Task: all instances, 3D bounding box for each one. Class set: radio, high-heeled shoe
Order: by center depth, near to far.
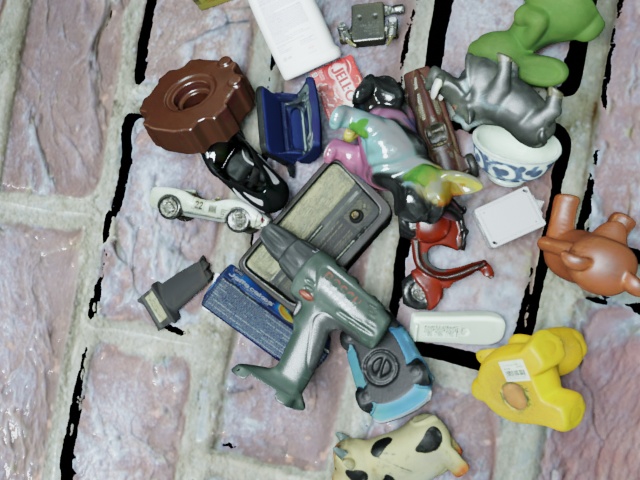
[{"bbox_3d":[-0.143,-0.129,0.822,0.249,0.145,0.086,40,94,7],"label":"high-heeled shoe"},{"bbox_3d":[-0.002,-0.003,0.828,0.131,0.073,0.229,42,97,9],"label":"radio"}]

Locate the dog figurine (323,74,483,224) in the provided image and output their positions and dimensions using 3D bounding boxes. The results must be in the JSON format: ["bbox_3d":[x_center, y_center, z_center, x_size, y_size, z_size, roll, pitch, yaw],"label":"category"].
[{"bbox_3d":[0.123,-0.118,0.747,0.219,0.108,0.191,32,55,9],"label":"dog figurine"}]

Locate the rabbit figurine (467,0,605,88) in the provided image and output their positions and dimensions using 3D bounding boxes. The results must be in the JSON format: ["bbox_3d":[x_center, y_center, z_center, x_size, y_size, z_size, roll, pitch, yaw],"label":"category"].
[{"bbox_3d":[0.305,-0.292,0.783,0.170,0.121,0.159,-36,90,25],"label":"rabbit figurine"}]

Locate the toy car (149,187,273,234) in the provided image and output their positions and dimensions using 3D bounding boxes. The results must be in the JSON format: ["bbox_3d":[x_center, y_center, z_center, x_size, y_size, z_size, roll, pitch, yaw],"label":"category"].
[{"bbox_3d":[-0.174,-0.048,0.860,0.202,0.073,0.056,10,91,10],"label":"toy car"}]

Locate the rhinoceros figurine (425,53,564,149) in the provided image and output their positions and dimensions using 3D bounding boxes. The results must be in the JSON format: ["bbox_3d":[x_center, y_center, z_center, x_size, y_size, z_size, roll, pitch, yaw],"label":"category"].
[{"bbox_3d":[0.240,-0.197,0.744,0.190,0.073,0.112,31,115,11],"label":"rhinoceros figurine"}]

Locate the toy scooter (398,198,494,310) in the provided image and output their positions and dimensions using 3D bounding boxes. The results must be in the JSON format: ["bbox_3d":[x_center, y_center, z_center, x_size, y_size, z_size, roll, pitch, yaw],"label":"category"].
[{"bbox_3d":[0.185,0.011,0.796,0.135,0.075,0.183,-4,91,10],"label":"toy scooter"}]

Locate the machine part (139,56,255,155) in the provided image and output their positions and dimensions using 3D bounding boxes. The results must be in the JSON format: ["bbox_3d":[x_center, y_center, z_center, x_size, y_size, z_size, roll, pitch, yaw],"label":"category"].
[{"bbox_3d":[-0.193,-0.212,0.836,0.179,0.056,0.179,-9,54,13],"label":"machine part"}]

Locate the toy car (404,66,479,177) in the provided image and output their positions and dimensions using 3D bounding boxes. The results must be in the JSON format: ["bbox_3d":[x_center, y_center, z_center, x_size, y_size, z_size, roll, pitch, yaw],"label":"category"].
[{"bbox_3d":[0.174,-0.167,0.816,0.089,0.053,0.202,-16,86,12],"label":"toy car"}]

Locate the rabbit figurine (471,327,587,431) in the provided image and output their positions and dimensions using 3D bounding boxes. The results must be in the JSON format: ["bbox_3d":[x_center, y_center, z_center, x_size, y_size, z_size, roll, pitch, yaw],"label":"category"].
[{"bbox_3d":[0.300,0.179,0.741,0.122,0.173,0.162,60,142,8],"label":"rabbit figurine"}]

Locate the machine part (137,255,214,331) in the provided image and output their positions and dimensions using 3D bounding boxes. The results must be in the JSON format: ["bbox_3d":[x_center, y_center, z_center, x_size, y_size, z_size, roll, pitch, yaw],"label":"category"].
[{"bbox_3d":[-0.233,0.084,0.886,0.139,0.039,0.084,-40,74,8],"label":"machine part"}]

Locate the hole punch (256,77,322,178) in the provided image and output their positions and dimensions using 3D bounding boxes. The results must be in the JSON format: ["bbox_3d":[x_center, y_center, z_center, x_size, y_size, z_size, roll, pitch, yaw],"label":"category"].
[{"bbox_3d":[-0.033,-0.177,0.818,0.092,0.115,0.142,-10,85,16],"label":"hole punch"}]

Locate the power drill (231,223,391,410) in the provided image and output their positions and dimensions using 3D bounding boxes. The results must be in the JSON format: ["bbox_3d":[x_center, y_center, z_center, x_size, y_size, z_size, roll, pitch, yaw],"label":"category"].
[{"bbox_3d":[-0.035,0.112,0.750,0.232,0.086,0.207,31,77,11],"label":"power drill"}]

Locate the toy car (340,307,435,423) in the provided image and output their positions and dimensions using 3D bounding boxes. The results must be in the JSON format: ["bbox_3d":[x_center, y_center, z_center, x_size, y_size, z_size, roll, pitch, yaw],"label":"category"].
[{"bbox_3d":[0.099,0.186,0.788,0.109,0.102,0.162,-29,58,7],"label":"toy car"}]

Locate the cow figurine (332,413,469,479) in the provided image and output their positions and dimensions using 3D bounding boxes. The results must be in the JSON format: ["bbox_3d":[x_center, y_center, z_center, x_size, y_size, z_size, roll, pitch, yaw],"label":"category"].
[{"bbox_3d":[0.103,0.322,0.795,0.195,0.085,0.127,-33,89,10],"label":"cow figurine"}]

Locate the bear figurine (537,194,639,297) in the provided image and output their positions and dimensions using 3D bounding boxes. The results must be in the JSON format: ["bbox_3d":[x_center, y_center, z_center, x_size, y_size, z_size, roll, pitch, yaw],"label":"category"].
[{"bbox_3d":[0.360,0.005,0.703,0.120,0.196,0.132,22,91,13],"label":"bear figurine"}]

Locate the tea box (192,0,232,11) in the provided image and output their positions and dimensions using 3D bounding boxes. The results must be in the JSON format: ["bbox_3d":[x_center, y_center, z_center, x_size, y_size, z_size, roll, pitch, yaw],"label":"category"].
[{"bbox_3d":[-0.140,-0.455,0.872,0.170,0.068,0.098,-17,85,8],"label":"tea box"}]

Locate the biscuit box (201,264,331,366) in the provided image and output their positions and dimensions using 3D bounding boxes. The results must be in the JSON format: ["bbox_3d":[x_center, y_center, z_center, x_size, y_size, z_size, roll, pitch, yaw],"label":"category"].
[{"bbox_3d":[-0.080,0.123,0.821,0.202,0.059,0.063,37,103,-5],"label":"biscuit box"}]

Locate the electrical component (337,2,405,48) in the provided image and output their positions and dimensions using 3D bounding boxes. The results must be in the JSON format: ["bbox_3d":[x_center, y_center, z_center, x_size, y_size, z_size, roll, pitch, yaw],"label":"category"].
[{"bbox_3d":[0.079,-0.333,0.840,0.102,0.045,0.078,4,90,10],"label":"electrical component"}]
